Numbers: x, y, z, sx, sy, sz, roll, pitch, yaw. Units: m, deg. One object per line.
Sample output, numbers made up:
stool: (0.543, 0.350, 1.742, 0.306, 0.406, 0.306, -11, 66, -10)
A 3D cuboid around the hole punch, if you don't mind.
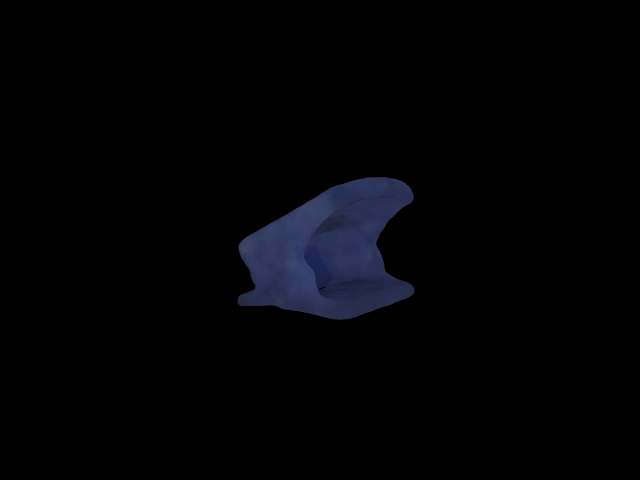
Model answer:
hole punch: (0.004, 0.001, 0.400, 0.100, 0.091, 0.109, 5, 9, 36)
